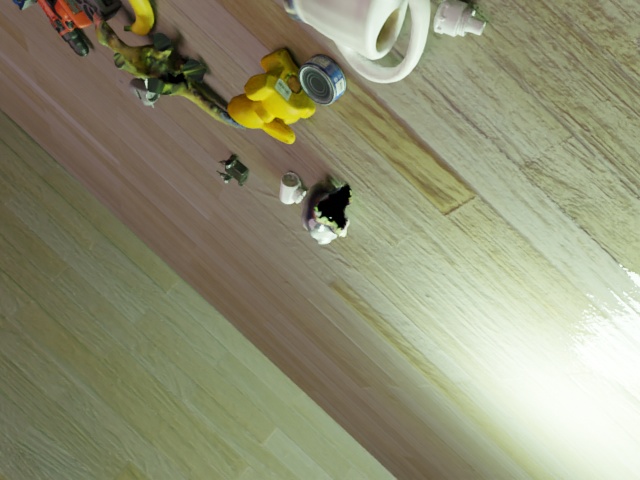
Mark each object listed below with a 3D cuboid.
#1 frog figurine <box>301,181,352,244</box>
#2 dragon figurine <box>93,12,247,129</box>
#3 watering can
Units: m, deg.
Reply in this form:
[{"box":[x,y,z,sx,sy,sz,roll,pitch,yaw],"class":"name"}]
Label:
[{"box":[0.004,-0.059,1.181,0.158,0.123,0.138,160,98,-71],"class":"frog figurine"},{"box":[-0.369,-0.392,1.242,0.406,0.122,0.245,38,177,-26],"class":"dragon figurine"},{"box":[0.050,-0.348,0.667,0.226,0.105,0.341,34,161,17],"class":"watering can"}]
